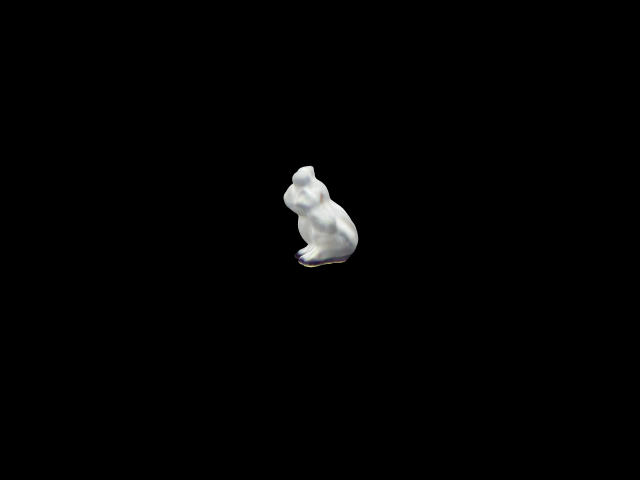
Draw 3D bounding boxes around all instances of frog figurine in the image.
[{"bbox_3d":[0.003,-0.043,0.850,0.122,0.158,0.138,1,9,9],"label":"frog figurine"}]
